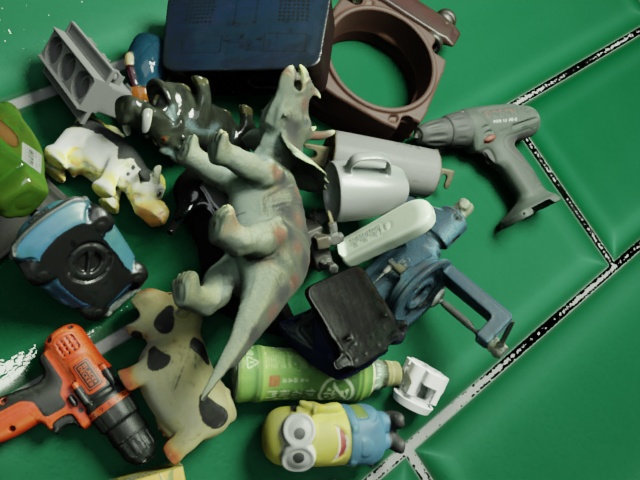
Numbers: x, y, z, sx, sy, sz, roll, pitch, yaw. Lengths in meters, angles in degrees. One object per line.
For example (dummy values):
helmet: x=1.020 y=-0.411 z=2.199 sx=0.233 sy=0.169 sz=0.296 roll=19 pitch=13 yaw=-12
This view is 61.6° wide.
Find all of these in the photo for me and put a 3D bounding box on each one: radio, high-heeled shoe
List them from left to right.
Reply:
high-heeled shoe: x=-0.107 y=0.013 z=0.723 sx=0.248 sy=0.086 sz=0.145 roll=48 pitch=34 yaw=-19
radio: x=-0.098 y=-0.272 z=0.747 sx=0.230 sy=0.073 sz=0.131 roll=1 pitch=74 yaw=9

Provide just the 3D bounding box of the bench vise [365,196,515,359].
bench vise: x=0.171 y=0.056 z=0.735 sx=0.224 sy=0.128 sz=0.241 roll=-38 pitch=59 yaw=-16

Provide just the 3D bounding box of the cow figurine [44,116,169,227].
cow figurine: x=-0.256 y=-0.088 z=0.691 sx=0.167 sy=0.068 sz=0.098 roll=31 pitch=61 yaw=-8

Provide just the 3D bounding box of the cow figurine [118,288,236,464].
cow figurine: x=-0.167 y=0.144 z=0.641 sx=0.127 sy=0.085 sz=0.195 roll=-30 pitch=83 yaw=-17

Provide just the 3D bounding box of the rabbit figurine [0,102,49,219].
rabbit figurine: x=-0.415 y=-0.083 z=0.597 sx=0.170 sy=0.121 sz=0.159 roll=-31 pitch=59 yaw=7

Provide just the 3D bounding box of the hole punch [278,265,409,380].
hole punch: x=0.025 y=0.110 z=0.668 sx=0.142 sy=0.092 sz=0.116 roll=-17 pitch=68 yaw=-47

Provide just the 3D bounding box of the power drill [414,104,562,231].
power drill: x=0.281 y=-0.122 z=0.873 sx=0.232 sy=0.086 sz=0.207 roll=-21 pitch=75 yaw=-23

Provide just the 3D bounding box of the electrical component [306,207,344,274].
electrical component: x=-0.002 y=-0.002 z=0.733 sx=0.045 sy=0.102 sz=0.078 roll=-26 pitch=106 yaw=-15

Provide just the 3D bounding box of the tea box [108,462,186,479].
tea box: x=-0.184 y=0.341 z=0.585 sx=0.098 sy=0.068 sz=0.169 roll=-10 pitch=79 yaw=-21

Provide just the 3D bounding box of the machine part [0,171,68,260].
machine part: x=-0.367 y=-0.017 z=0.648 sx=0.084 sy=0.039 sz=0.139 roll=48 pitch=65 yaw=-5

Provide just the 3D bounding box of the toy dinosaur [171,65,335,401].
toy dinosaur: x=-0.065 y=-0.013 z=0.630 sx=0.192 sy=0.131 sz=0.405 roll=18 pitch=61 yaw=-37

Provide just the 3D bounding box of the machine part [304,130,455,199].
machine part: x=0.090 y=-0.112 z=0.801 sx=0.243 sy=0.079 sz=0.079 roll=8 pitch=72 yaw=-15

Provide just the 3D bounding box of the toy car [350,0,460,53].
toy car: x=0.143 y=-0.386 z=0.912 sx=0.202 sy=0.053 sz=0.089 roll=31 pitch=57 yaw=-3

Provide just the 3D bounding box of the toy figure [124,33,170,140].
toy figure: x=-0.237 y=-0.205 z=0.734 sx=0.064 sy=0.058 sz=0.154 roll=7 pitch=73 yaw=-21

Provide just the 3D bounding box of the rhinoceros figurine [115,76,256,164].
rhinoceros figurine: x=-0.173 y=-0.152 z=0.704 sx=0.190 sy=0.073 sz=0.112 roll=14 pitch=87 yaw=-47

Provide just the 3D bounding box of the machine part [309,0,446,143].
machine part: x=0.081 y=-0.262 z=0.839 sx=0.201 sy=0.087 sz=0.201 roll=29 pitch=67 yaw=-10

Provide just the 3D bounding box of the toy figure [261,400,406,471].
toy figure: x=0.016 y=0.246 z=0.673 sx=0.180 sy=0.089 sz=0.082 roll=4 pitch=61 yaw=-26

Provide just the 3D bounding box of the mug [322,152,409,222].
mug: x=0.066 y=-0.077 z=0.727 sx=0.107 sy=0.109 sz=0.081 roll=-4 pitch=48 yaw=-19

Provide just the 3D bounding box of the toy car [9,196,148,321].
toy car: x=-0.282 y=0.013 z=0.626 sx=0.109 sy=0.161 sz=0.103 roll=-44 pitch=49 yaw=-15
